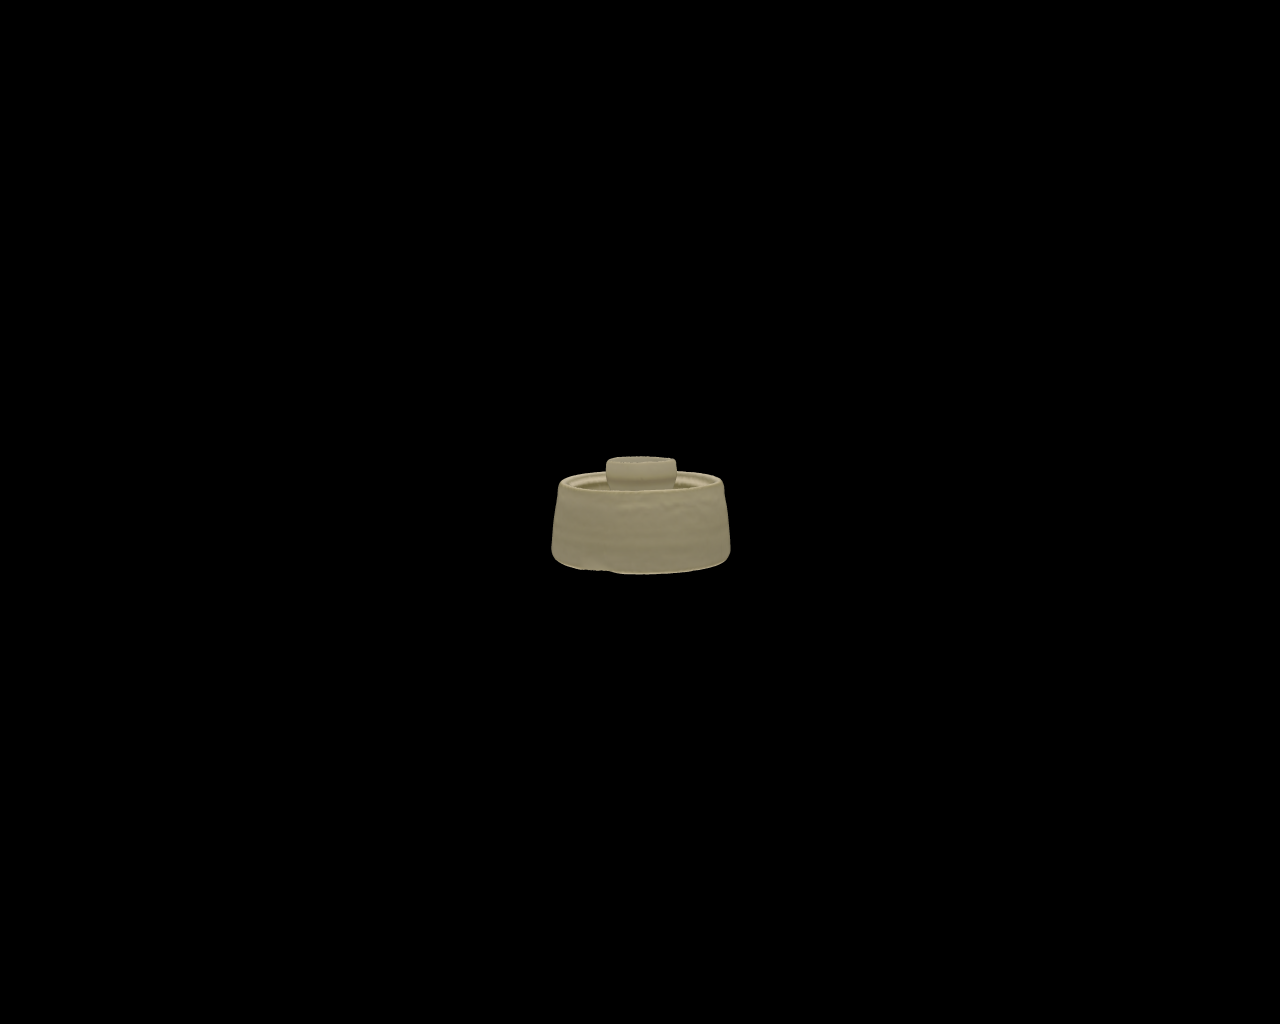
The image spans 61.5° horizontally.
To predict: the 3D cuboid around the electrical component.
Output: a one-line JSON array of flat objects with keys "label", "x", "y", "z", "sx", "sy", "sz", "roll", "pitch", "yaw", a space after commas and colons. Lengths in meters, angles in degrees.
[{"label": "electrical component", "x": 0.001, "y": -0.003, "z": 0.650, "sx": 0.108, "sy": 0.060, "sz": 0.108, "roll": 0, "pitch": 9, "yaw": 0}]
